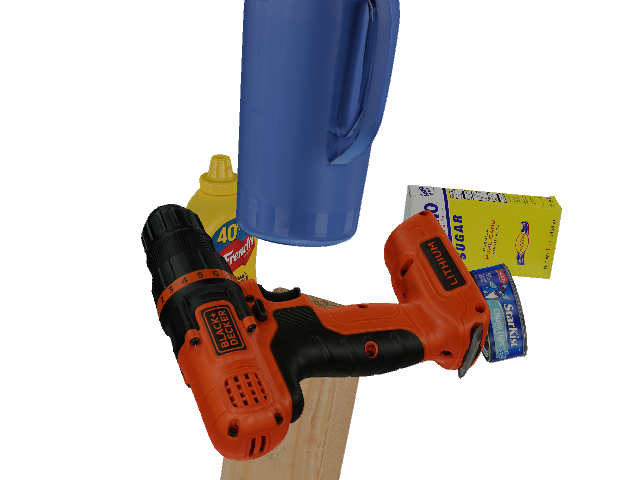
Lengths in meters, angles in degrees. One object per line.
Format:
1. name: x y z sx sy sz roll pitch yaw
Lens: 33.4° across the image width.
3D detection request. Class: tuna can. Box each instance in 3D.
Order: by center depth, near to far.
1. tuna can: 0.156 0.065 0.952 0.033 0.086 0.086 -12 0 0

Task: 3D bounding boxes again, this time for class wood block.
1. wood block: -0.026 0.158 0.928 0.090 0.206 0.090 15 25 13

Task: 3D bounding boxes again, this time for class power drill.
1. power drill: -0.006 0.036 0.658 0.187 0.184 0.057 -12 -38 -18

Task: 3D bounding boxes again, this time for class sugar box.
1. sugar box: 0.185 -0.010 1.247 0.176 0.093 0.048 3 23 -2

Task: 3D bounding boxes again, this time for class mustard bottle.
1. mustard bottle: -0.101 0.007 1.070 0.058 0.192 0.096 17 27 33

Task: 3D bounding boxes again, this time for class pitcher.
1. pitcher: -0.004 -0.120 0.905 0.145 0.243 0.149 9 15 11
